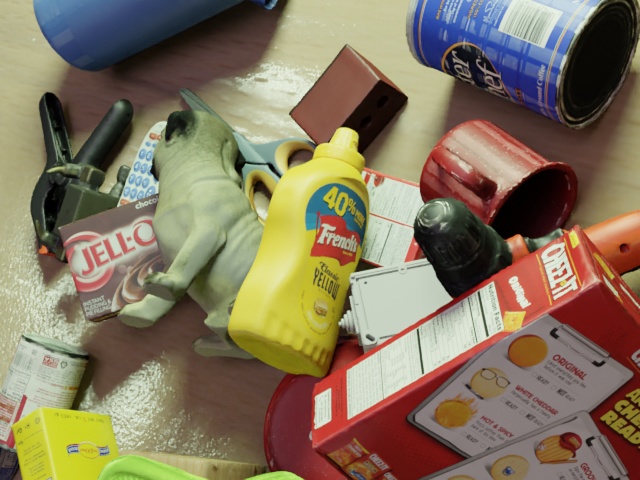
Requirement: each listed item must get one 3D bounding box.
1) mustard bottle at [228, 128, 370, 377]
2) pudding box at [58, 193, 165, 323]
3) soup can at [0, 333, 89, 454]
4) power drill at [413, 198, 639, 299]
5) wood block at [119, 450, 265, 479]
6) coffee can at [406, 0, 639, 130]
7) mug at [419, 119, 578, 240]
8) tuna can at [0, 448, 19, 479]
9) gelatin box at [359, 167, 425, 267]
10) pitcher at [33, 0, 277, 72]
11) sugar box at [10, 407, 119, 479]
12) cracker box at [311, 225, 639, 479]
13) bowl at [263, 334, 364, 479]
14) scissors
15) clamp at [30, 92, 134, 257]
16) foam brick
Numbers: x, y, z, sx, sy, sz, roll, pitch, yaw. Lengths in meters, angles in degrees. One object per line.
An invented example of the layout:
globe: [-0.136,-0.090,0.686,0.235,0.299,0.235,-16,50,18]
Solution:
mustard bottle: [-0.005,0.001,0.814,0.058,0.096,0.191,1,65,38]
pudding box: [-0.168,0.015,0.958,0.113,0.039,0.090,-19,81,0]
soup can: [-0.264,0.146,1.000,0.069,0.068,0.102,17,86,35]
power drill: [0.169,-0.006,0.705,0.188,0.184,0.057,-27,53,16]
wood block: [-0.115,0.278,0.855,0.090,0.090,0.206,0,77,32]
coffee can: [0.150,-0.155,0.794,0.140,0.102,0.103,31,94,34]
mug: [0.120,-0.039,0.777,0.082,0.117,0.093,43,105,38]
tuna can: [-0.334,0.205,1.049,0.086,0.033,0.086,-9,72,30]
gelatin box: [0.054,-0.014,0.862,0.089,0.030,0.073,20,90,36]
pitcher: [-0.155,-0.263,1.003,0.243,0.144,0.149,-22,45,29]
sugar box: [-0.205,0.236,0.923,0.048,0.093,0.176,-34,62,21]
cracker box: [0.126,0.111,0.700,0.214,0.164,0.072,-34,29,20]
bowl: [0.012,0.150,0.830,0.162,0.055,0.162,-9,73,31]
scissors: [-0.058,-0.093,0.962,0.096,0.016,0.202,-38,61,18]
clamp: [-0.240,-0.068,1.060,0.120,0.039,0.171,-1,82,37]
foam brick: [0.024,-0.112,0.893,0.078,0.052,0.051,-50,57,13]
